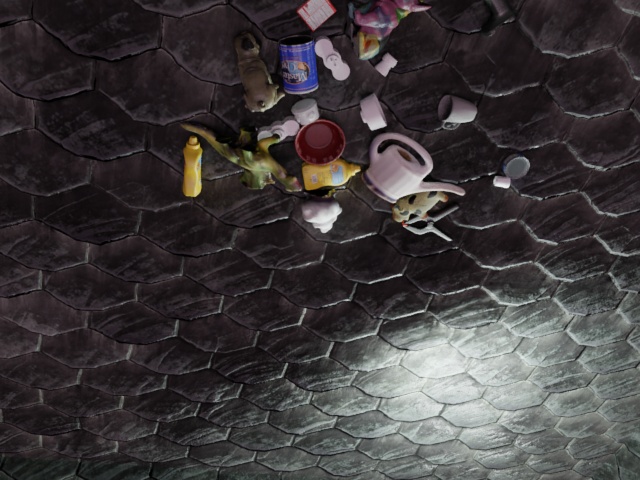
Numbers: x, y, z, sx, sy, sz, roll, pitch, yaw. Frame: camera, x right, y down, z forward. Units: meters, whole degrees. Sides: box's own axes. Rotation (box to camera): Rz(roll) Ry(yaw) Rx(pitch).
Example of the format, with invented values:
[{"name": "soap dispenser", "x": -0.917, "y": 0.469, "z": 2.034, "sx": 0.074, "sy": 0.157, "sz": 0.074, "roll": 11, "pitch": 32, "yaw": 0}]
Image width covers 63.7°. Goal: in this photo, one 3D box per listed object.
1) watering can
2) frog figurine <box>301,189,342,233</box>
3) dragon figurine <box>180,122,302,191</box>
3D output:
[{"name": "watering can", "x": 0.288, "y": -0.203, "z": 1.694, "sx": 0.346, "sy": 0.106, "sz": 0.220, "roll": 38, "pitch": 125, "yaw": -12}, {"name": "frog figurine", "x": 0.005, "y": -0.089, "z": 1.771, "sx": 0.138, "sy": 0.124, "sz": 0.156, "roll": -12, "pitch": 115, "yaw": -21}, {"name": "dragon figurine", "x": -0.240, "y": -0.243, "z": 1.631, "sx": 0.412, "sy": 0.125, "sz": 0.237, "roll": 18, "pitch": 142, "yaw": 17}]
